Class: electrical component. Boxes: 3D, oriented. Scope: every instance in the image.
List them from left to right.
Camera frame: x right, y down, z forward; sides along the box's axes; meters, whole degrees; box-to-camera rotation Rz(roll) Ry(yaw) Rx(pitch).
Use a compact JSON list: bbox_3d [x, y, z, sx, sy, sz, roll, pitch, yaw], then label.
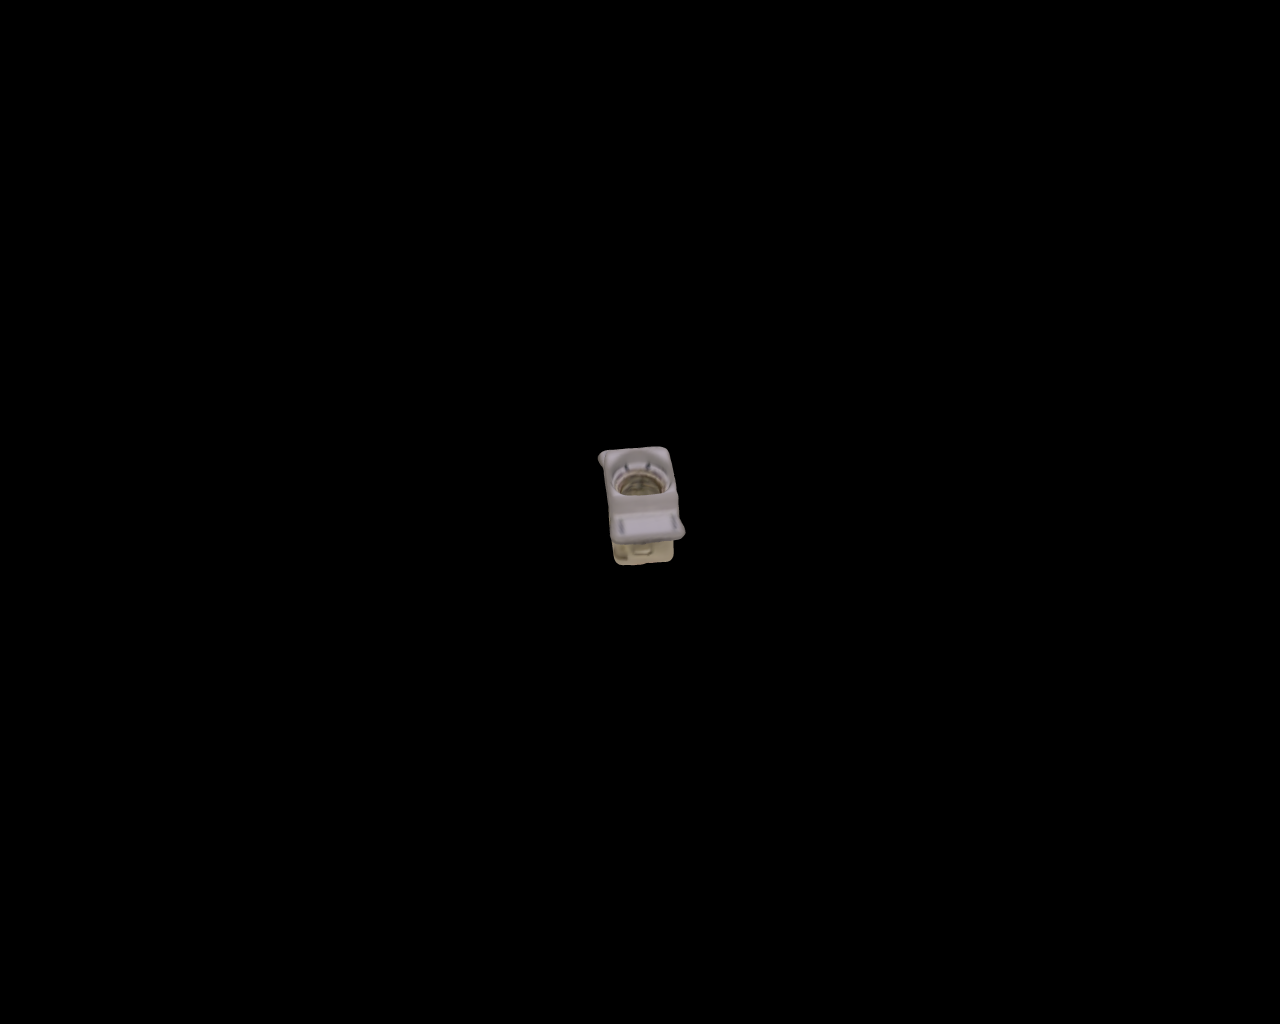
[{"bbox_3d":[0.001,-0.003,0.650,0.042,0.063,0.081,-4,44,-4],"label":"electrical component"}]
